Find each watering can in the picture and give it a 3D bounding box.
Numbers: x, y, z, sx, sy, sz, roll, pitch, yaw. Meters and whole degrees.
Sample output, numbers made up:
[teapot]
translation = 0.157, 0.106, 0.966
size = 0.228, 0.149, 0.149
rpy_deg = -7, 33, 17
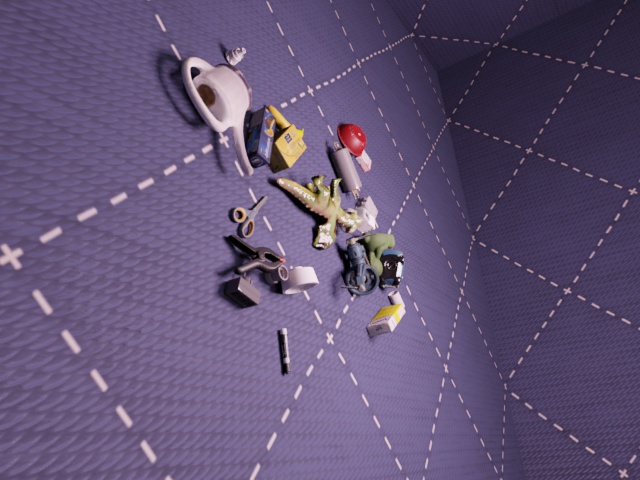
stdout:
[watering can]
translation = -0.259, -0.362, 1.447
size = 0.103, 0.343, 0.229
rpy_deg = -20, 23, 29

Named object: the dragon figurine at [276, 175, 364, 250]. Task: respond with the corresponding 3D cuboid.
[dragon figurine]
translation = 0.005, -0.088, 1.750
size = 0.121, 0.244, 0.411
rpy_deg = -14, -7, 42
